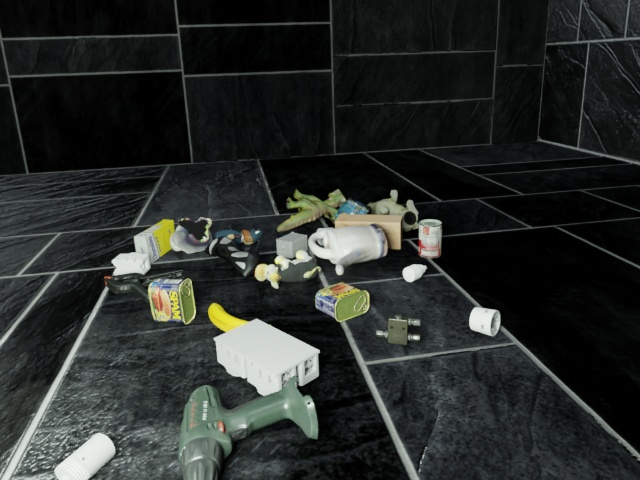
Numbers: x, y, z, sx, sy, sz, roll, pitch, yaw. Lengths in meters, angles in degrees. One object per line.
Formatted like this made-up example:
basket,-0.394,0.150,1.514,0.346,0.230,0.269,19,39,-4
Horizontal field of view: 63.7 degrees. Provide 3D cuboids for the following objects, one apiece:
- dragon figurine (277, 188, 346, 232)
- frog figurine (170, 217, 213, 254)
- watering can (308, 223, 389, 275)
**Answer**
dragon figurine,0.006,-0.094,1.866,0.243,0.120,0.418,9,29,8
frog figurine,-0.423,-0.004,1.669,0.139,0.123,0.157,-30,-4,-41
watering can,0.092,0.027,1.471,0.225,0.102,0.352,-6,18,-13
